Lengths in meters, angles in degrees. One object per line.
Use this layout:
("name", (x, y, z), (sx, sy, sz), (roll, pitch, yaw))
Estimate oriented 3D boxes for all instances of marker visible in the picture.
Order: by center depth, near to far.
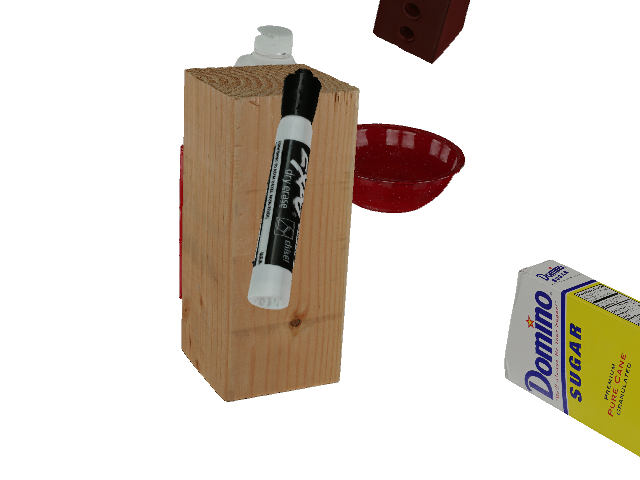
("marker", (-0.016, -0.027, 0.502), (0.020, 0.121, 0.020), (7, -22, 3))

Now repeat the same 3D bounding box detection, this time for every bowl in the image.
("bowl", (0.073, -0.074, 1.164), (0.162, 0.055, 0.162), (4, 27, -2))

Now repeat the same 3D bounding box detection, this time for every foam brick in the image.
("foam brick", (0.076, -0.176, 0.757), (0.053, 0.051, 0.078), (29, -34, 13))

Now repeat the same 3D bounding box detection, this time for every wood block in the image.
("wood block", (-0.038, -0.008, 0.722), (0.090, 0.206, 0.090), (-7, 22, -26))

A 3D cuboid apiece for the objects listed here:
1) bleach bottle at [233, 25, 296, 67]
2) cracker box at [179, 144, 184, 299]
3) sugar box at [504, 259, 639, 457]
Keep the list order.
("bleach bottle", (-0.043, -0.054, 0.910), (0.103, 0.251, 0.067), (22, 29, 29))
("cracker box", (-0.090, -0.012, 1.313), (0.164, 0.214, 0.072), (14, 29, 19))
("sugar box", (0.208, 0.089, 0.736), (0.048, 0.093, 0.176), (-16, 30, -39))
